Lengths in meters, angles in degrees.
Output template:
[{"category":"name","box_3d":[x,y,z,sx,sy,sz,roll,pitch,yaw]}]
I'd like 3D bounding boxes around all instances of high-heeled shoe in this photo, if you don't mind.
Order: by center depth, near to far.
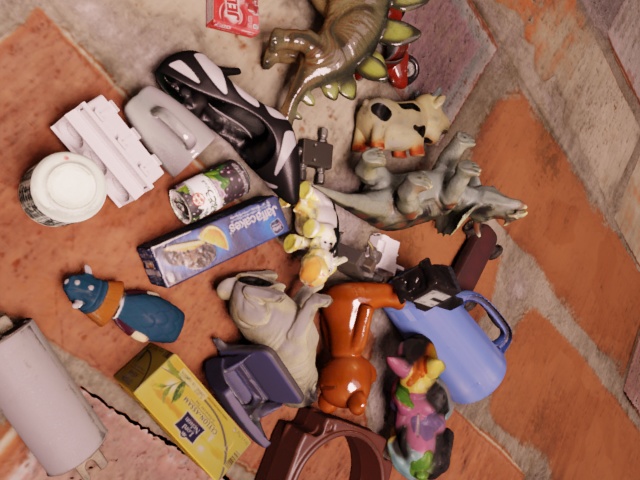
[{"category":"high-heeled shoe","box_3d":[-0.120,-0.148,0.741,0.145,0.086,0.248,-27,90,-47]}]

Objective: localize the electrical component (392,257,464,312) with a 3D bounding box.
[{"category":"electrical component","box_3d":[0.176,0.074,0.828,0.119,0.075,0.048,16,48,-42]}]

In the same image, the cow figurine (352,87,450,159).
[{"category":"cow figurine","box_3d":[0.149,-0.208,0.942,0.195,0.086,0.127,-1,96,-34]}]

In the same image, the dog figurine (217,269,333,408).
[{"category":"dog figurine","box_3d":[-0.074,0.150,0.780,0.172,0.121,0.190,13,101,-1]}]

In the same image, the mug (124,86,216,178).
[{"category":"mug","box_3d":[-0.198,-0.144,0.689,0.107,0.110,0.081,44,84,-15]}]

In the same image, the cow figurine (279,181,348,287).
[{"category":"cow figurine","box_3d":[-0.003,-0.001,0.812,0.098,0.068,0.167,23,49,-47]}]

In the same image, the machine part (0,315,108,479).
[{"category":"machine part","box_3d":[-0.320,0.178,0.611,0.079,0.079,0.243,-35,109,-30]}]

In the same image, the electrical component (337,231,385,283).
[{"category":"electrical component","box_3d":[0.055,0.026,0.867,0.045,0.102,0.078,-57,143,-18]}]

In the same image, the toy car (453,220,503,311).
[{"category":"toy car","box_3d":[0.290,0.050,1.050,0.089,0.053,0.202,45,61,-20]}]

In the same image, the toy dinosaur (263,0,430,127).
[{"category":"toy dinosaur","box_3d":[0.056,-0.352,0.822,0.198,0.105,0.471,28,85,-13]}]

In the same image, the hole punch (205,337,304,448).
[{"category":"hole punch","box_3d":[-0.102,0.209,0.734,0.142,0.116,0.092,57,49,-22]}]

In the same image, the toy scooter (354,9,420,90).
[{"category":"toy scooter","box_3d":[0.097,-0.337,0.912,0.135,0.075,0.183,-30,110,-29]}]

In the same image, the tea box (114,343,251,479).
[{"category":"tea box","box_3d":[-0.178,0.220,0.697,0.068,0.098,0.169,-46,112,-27]}]

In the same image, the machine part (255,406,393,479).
[{"category":"machine part","box_3d":[0.007,0.376,0.830,0.201,0.087,0.201,30,73,-29]}]

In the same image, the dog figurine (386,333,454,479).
[{"category":"dog figurine","box_3d":[0.157,0.262,0.859,0.219,0.109,0.191,72,25,-47]}]

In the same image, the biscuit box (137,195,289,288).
[{"category":"biscuit box","box_3d":[-0.143,-0.003,0.746,0.203,0.063,0.059,-27,105,-32]}]

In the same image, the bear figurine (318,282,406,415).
[{"category":"bear figurine","box_3d":[0.061,0.166,0.831,0.132,0.120,0.196,6,70,-33]}]

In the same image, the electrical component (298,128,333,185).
[{"category":"electrical component","box_3d":[-0.010,-0.137,0.864,0.063,0.021,0.094,8,85,-34]}]

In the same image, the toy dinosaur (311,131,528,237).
[{"category":"toy dinosaur","box_3d":[0.156,-0.070,0.916,0.405,0.192,0.131,-8,49,-18]}]

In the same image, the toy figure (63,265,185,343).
[{"category":"toy figure","box_3d":[-0.248,0.086,0.674,0.154,0.064,0.057,27,112,-27]}]
